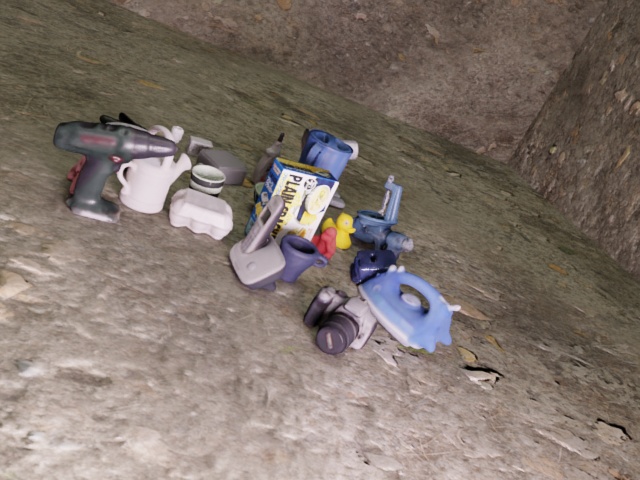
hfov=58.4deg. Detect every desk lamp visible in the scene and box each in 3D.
[{"bbox_3d":[0.017,-0.231,1.793,0.204,0.213,0.117,14,27,-27],"label":"desk lamp"}]

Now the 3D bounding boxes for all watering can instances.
[{"bbox_3d":[-0.375,-0.169,1.300,0.101,0.194,0.173,30,24,8],"label":"watering can"}]

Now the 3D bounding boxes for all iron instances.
[{"bbox_3d":[0.205,0.138,1.335,0.257,0.141,0.119,41,28,29],"label":"iron"}]

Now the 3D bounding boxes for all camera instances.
[{"bbox_3d":[0.036,0.163,1.164,0.143,0.101,0.137,33,25,13],"label":"camera"}]

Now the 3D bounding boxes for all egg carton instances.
[{"bbox_3d":[-0.276,-0.062,1.337,0.151,0.069,0.107,18,26,-19],"label":"egg carton"}]

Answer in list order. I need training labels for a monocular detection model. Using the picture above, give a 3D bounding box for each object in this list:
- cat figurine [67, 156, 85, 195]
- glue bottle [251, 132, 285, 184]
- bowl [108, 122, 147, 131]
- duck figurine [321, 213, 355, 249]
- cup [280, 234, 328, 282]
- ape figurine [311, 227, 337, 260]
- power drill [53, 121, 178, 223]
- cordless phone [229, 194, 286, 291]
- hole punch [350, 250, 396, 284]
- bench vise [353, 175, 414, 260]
[{"bbox_3d":[-0.499,-0.157,1.244,0.067,0.117,0.127,8,30,-36],"label":"cat figurine"},{"bbox_3d":[-0.143,-0.242,1.703,0.078,0.173,0.037,-5,39,-49],"label":"glue bottle"},{"bbox_3d":[-0.483,-0.231,1.459,0.168,0.074,0.167,22,25,-10],"label":"bowl"},{"bbox_3d":[0.057,-0.037,1.601,0.078,0.086,0.104,-4,38,-49],"label":"duck figurine"},{"bbox_3d":[-0.048,0.053,1.306,0.118,0.095,0.091,24,24,-6],"label":"cup"},{"bbox_3d":[0.013,0.005,1.467,0.076,0.092,0.077,-3,38,-48],"label":"ape figurine"},{"bbox_3d":[-0.432,-0.145,1.178,0.230,0.208,0.075,16,26,-23],"label":"power drill"},{"bbox_3d":[-0.115,0.004,1.228,0.094,0.185,0.147,9,30,-34],"label":"cordless phone"},{"bbox_3d":[0.136,0.066,1.471,0.101,0.091,0.108,22,25,-10],"label":"hole punch"},{"bbox_3d":[0.201,-0.060,1.629,0.207,0.219,0.122,34,25,16],"label":"bench vise"}]
